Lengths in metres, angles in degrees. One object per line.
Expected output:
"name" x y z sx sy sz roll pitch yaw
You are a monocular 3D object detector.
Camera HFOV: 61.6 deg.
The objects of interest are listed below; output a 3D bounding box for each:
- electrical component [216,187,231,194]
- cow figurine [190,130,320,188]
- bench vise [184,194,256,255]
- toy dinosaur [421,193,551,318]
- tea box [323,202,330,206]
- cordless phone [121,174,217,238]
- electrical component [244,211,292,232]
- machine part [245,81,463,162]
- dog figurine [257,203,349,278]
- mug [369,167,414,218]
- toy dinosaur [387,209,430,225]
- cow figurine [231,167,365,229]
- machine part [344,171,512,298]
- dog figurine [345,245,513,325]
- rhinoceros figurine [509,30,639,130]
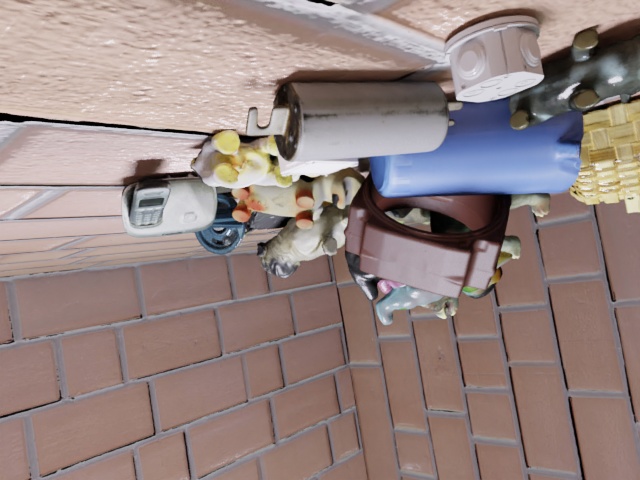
"electrical component" -0.168 -0.095 0.916 0.094 0.021 0.063 -8 177 -6
"cow figurine" -0.079 -0.098 0.707 0.167 0.068 0.098 -3 179 -34
"bench vise" -0.171 -0.042 1.043 0.224 0.128 0.240 -13 179 24
"toy dinosaur" 0.249 -0.063 0.868 0.192 0.404 0.131 5 -144 -11
"tea box" 0.011 -0.048 1.154 0.098 0.068 0.170 -10 -149 33
"cordless phone" -0.219 -0.065 0.804 0.146 0.088 0.184 -7 172 -24
"electrical component" -0.067 -0.073 0.926 0.115 0.058 0.134 -10 153 -26
"machine part" 0.042 -0.122 0.548 0.243 0.079 0.079 -9 177 -24
"dog figurine" -0.005 -0.006 0.952 0.172 0.121 0.190 -3 163 -35
"mug" 0.130 -0.097 0.876 0.109 0.107 0.081 28 166 -3
"toy dinosaur" 0.201 -0.080 1.056 0.471 0.105 0.198 10 171 -17
"cow figurine" -0.027 -0.083 0.808 0.195 0.127 0.085 5 140 4
"machine part" 0.147 -0.028 0.730 0.202 0.087 0.201 17 -141 14
"dog figurine" 0.168 0.025 0.807 0.219 0.191 0.108 -24 -154 20
"rhinoceros figurine" 0.281 -0.162 0.546 0.112 0.073 0.190 -4 174 -45
